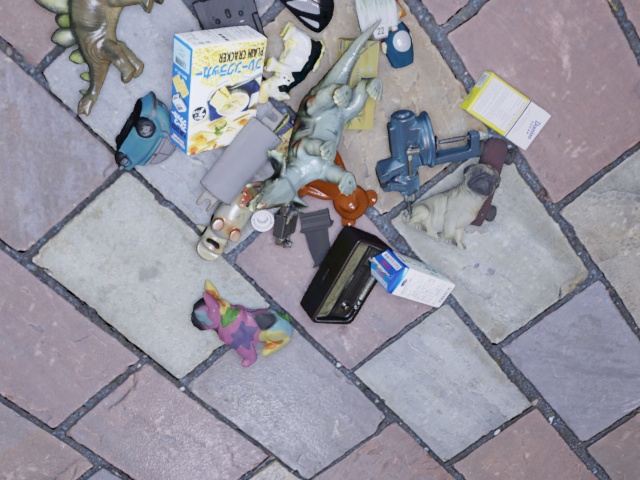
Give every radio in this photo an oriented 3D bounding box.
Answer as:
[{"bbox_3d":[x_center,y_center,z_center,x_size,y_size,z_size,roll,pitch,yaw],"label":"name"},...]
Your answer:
[{"bbox_3d":[0.063,0.087,1.244,0.131,0.073,0.229,15,113,-40],"label":"radio"}]

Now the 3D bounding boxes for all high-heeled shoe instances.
[{"bbox_3d":[-0.092,-0.480,1.016,0.249,0.086,0.145,14,143,4],"label":"high-heeled shoe"}]

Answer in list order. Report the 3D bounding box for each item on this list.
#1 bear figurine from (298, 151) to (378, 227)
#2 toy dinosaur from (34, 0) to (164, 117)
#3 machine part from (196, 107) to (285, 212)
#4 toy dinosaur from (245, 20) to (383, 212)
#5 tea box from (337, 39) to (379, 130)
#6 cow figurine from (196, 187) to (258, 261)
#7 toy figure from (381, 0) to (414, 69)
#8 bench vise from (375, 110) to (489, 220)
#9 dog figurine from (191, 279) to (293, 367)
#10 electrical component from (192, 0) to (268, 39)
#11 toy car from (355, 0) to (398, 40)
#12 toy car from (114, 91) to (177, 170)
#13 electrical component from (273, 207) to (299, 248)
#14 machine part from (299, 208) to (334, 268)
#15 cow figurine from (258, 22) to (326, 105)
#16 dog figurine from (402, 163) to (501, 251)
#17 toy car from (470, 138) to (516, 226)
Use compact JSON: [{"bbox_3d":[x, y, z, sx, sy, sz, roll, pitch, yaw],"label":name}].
[{"bbox_3d":[0.033,-0.104,1.151,0.120,0.132,0.195,-42,106,13],"label":"bear figurine"},{"bbox_3d":[-0.386,-0.452,0.956,0.198,0.105,0.470,18,105,-11],"label":"toy dinosaur"},{"bbox_3d":[-0.155,-0.155,1.057,0.079,0.079,0.243,39,93,-21],"label":"machine part"},{"bbox_3d":[-0.003,-0.209,1.001,0.131,0.192,0.404,32,75,-42],"label":"toy dinosaur"},{"bbox_3d":[0.071,-0.314,1.079,0.068,0.098,0.169,-1,115,-7],"label":"tea box"},{"bbox_3d":[-0.203,-0.042,1.160,0.085,0.127,0.195,33,91,-20],"label":"cow figurine"},{"bbox_3d":[0.147,-0.422,1.067,0.064,0.058,0.154,-37,118,-34],"label":"toy figure"},{"bbox_3d":[0.240,-0.182,1.151,0.241,0.129,0.223,-11,117,2],"label":"bench vise"},{"bbox_3d":[-0.189,0.179,1.256,0.191,0.108,0.219,-30,111,7],"label":"dog figurine"},{"bbox_3d":[-0.174,-0.427,1.019,0.115,0.058,0.134,-22,115,0],"label":"electrical component"},{"bbox_3d":[0.096,-0.473,1.003,0.074,0.056,0.201,-11,87,4],"label":"toy car"},{"bbox_3d":[-0.338,-0.202,1.072,0.103,0.109,0.161,23,118,-33],"label":"toy car"},{"bbox_3d":[-0.072,-0.028,1.190,0.045,0.078,0.102,22,108,24],"label":"electrical component"},{"bbox_3d":[-0.003,-0.004,1.238,0.084,0.039,0.138,-11,113,-8],"label":"machine part"},{"bbox_3d":[-0.063,-0.335,1.071,0.098,0.068,0.167,23,109,-23],"label":"cow figurine"},{"bbox_3d":[0.287,-0.092,1.187,0.172,0.121,0.190,24,96,19],"label":"dog figurine"},{"bbox_3d":[0.375,-0.131,1.224,0.089,0.053,0.202,10,108,-6],"label":"toy car"}]
